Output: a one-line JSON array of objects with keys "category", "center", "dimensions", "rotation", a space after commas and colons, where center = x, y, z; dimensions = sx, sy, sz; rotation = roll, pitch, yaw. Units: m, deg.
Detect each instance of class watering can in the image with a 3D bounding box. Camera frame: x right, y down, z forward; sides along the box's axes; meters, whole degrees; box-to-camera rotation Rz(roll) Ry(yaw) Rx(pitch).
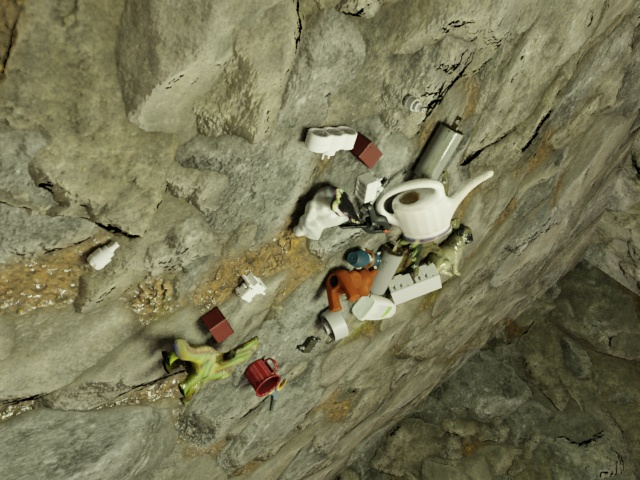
[{"category": "watering can", "center": [0.341, -0.097, 1.519], "dimensions": [0.346, 0.106, 0.219], "rotation": [-10, 133, 15]}]

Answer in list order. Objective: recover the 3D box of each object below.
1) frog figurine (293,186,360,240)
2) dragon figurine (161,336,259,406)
[{"category": "frog figurine", "center": [0.004, -0.067, 1.340], "dimensions": [0.158, 0.124, 0.137], "rotation": [-22, 169, 31]}, {"category": "dragon figurine", "center": [-0.270, 0.298, 1.331], "dimensions": [0.245, 0.124, 0.401], "rotation": [-22, 158, -29]}]
